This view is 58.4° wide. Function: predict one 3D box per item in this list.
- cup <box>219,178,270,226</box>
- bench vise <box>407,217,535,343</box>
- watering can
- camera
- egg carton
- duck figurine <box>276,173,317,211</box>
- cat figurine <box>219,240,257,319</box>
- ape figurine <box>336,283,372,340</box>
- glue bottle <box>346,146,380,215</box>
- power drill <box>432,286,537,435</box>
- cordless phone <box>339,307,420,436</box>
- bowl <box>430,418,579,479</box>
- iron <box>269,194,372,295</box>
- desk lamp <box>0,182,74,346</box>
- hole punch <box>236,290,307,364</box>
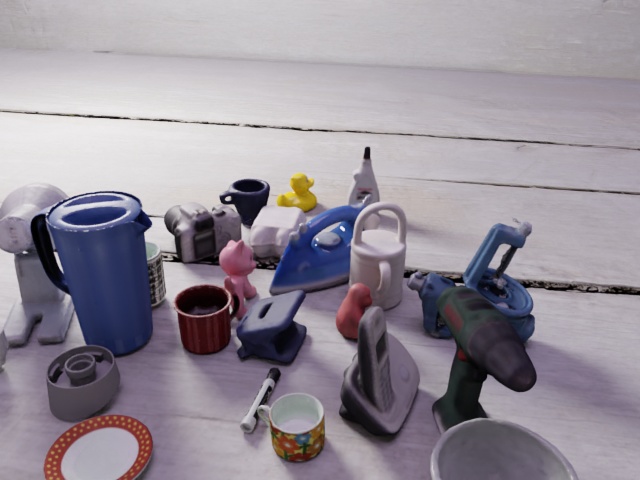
[{"bbox_3d":[-0.167,-0.077,1.282,0.118,0.095,0.091,-17,34,-29],"label":"cup"},{"bbox_3d":[0.252,0.068,0.917,0.207,0.220,0.121,-1,29,-4],"label":"bench vise"},{"bbox_3d":[0.101,0.016,1.027,0.101,0.194,0.172,-13,32,-24],"label":"watering can"},{"bbox_3d":[-0.255,-0.037,1.199,0.143,0.101,0.136,-22,37,-35],"label":"camera"},{"bbox_3d":[-0.088,-0.020,1.210,0.107,0.069,0.150,5,29,6],"label":"egg carton"},{"bbox_3d":[-0.055,-0.118,1.370,0.105,0.086,0.077,-16,34,-28],"label":"duck figurine"},{"bbox_3d":[-0.151,0.057,1.019,0.067,0.118,0.128,4,29,4],"label":"cat figurine"},{"bbox_3d":[0.064,0.115,0.954,0.076,0.092,0.077,0,29,-3],"label":"ape figurine"},{"bbox_3d":[0.102,-0.133,1.316,0.078,0.173,0.037,-2,29,-6],"label":"glue bottle"},{"bbox_3d":[0.202,0.173,0.738,0.075,0.208,0.229,-3,29,-7],"label":"power drill"},{"bbox_3d":[0.087,0.157,0.784,0.094,0.185,0.148,12,31,19],"label":"cordless phone"},{"bbox_3d":[0.207,0.293,0.660,0.167,0.075,0.167,1,29,0],"label":"bowl"},{"bbox_3d":[0.010,0.004,1.099,0.259,0.141,0.118,-21,36,-34],"label":"iron"},{"bbox_3d":[-0.473,0.030,0.952,0.118,0.214,0.203,-5,30,-11],"label":"desk lamp"},{"bbox_3d":[-0.078,0.132,0.917,0.101,0.091,0.109,9,30,12],"label":"hole punch"}]
